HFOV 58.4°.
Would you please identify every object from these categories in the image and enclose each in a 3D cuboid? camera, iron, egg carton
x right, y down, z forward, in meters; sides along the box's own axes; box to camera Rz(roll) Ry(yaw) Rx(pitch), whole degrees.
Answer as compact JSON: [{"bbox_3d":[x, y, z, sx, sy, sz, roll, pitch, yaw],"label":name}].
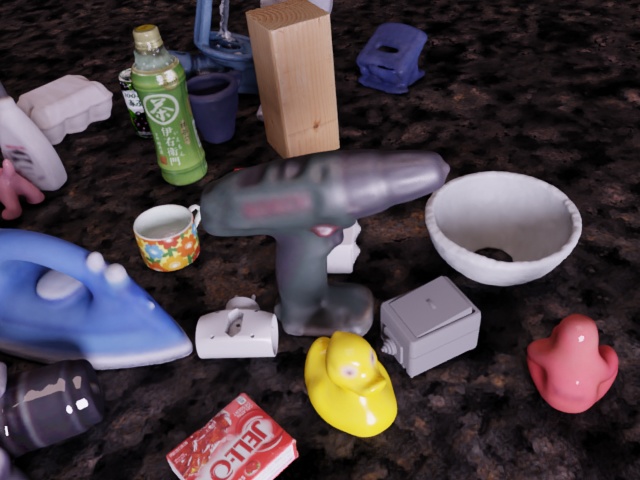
[{"bbox_3d":[-0.266,0.160,0.498,0.137,0.101,0.143,-17,42,-13],"label":"camera"},{"bbox_3d":[-0.261,0.047,0.596,0.257,0.142,0.119,8,43,16],"label":"iron"},{"bbox_3d":[-0.439,-0.228,0.986,0.107,0.069,0.150,25,50,30],"label":"egg carton"}]

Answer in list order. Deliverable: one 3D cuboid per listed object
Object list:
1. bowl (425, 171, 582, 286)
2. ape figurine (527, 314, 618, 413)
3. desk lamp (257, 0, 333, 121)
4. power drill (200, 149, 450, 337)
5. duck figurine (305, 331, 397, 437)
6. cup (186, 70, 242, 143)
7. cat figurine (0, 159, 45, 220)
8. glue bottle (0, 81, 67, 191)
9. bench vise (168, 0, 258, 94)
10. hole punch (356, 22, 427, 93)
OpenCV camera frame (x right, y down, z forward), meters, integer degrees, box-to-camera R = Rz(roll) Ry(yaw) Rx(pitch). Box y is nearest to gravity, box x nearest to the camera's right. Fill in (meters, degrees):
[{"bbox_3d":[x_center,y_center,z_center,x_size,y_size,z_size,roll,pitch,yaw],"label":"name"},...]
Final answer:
[{"bbox_3d":[0.201,-0.003,0.649,0.167,0.075,0.167,-3,41,3],"label":"bowl"},{"bbox_3d":[0.226,0.103,0.512,0.077,0.092,0.076,17,46,24],"label":"ape figurine"},{"bbox_3d":[-0.045,-0.336,0.953,0.117,0.214,0.203,2,42,10],"label":"desk lamp"},{"bbox_3d":[0.005,0.002,0.564,0.229,0.209,0.075,1,41,8],"label":"power drill"},{"bbox_3d":[0.025,0.117,0.524,0.078,0.086,0.104,-28,46,-23],"label":"duck figurine"},{"bbox_3d":[-0.161,-0.212,0.915,0.091,0.095,0.118,20,48,27],"label":"cup"},{"bbox_3d":[-0.471,-0.101,0.808,0.127,0.118,0.067,15,45,23],"label":"cat figurine"},{"bbox_3d":[-0.428,-0.150,0.816,0.078,0.173,0.037,4,42,12],"label":"glue bottle"},{"bbox_3d":[-0.188,-0.333,0.961,0.208,0.220,0.121,-27,45,-23],"label":"bench vise"},{"bbox_3d":[0.127,-0.322,1.010,0.108,0.091,0.101,25,50,31],"label":"hole punch"}]
